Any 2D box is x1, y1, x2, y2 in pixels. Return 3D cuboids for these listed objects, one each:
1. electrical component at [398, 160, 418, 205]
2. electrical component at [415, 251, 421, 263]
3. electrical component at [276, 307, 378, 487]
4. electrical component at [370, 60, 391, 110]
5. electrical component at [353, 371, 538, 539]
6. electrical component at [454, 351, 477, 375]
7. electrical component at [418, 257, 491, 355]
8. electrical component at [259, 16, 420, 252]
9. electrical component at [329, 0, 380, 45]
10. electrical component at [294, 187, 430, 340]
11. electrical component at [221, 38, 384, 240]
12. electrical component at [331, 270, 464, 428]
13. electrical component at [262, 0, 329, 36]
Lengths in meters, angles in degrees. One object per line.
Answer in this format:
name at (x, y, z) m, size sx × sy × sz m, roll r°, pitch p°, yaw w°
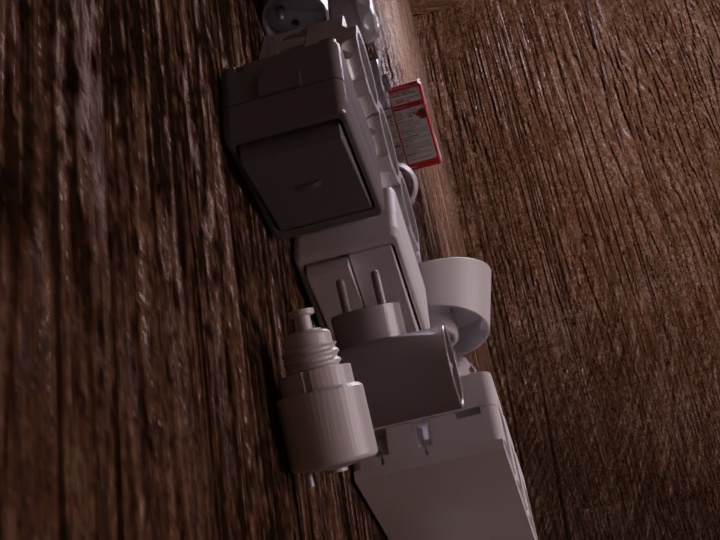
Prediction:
electrical component at (0.032, -0.083, 1.062) m, size 0.055 × 0.048 × 0.066 m, roll -103°, pitch 179°, yaw -84°
electrical component at (0.031, -0.001, 0.909) m, size 0.055 × 0.045 × 0.045 m, roll -97°, pitch 169°, yaw -45°
electrical component at (-0.018, 0.056, 0.484) m, size 0.040 × 0.040 × 0.078 m, roll 32°, pitch 44°, yaw -79°
electrical component at (-0.011, -0.123, 0.756) m, size 0.044 × 0.065 × 0.044 m, roll -14°, pitch 90°, yaw -82°
electrical component at (0.055, 0.130, 0.683) m, size 0.150 × 0.089 × 0.061 m, roll 67°, pitch 12°, yaw -49°
electrical component at (0.044, 0.082, 0.739) m, size 0.081 × 0.064 × 0.042 m, roll 30°, pitch -25°, yaw 35°
electrical component at (0.057, 0.029, 0.851) m, size 0.099 × 0.099 × 0.064 m, roll 65°, pitch 20°, yaw -55°
electrical component at (-0.011, -0.073, 0.681) m, size 0.089 × 0.062 × 0.150 m, roll -90°, pitch 164°, yaw -60°
electrical component at (-0.018, -0.192, 0.837) m, size 0.043 × 0.062 × 0.043 m, roll -14°, pitch 90°, yaw -82°
electrical component at (0.000, 0.000, 0.631) m, size 0.061 × 0.062 × 0.096 m, roll -92°, pitch 166°, yaw -56°
electrical component at (-0.026, -0.058, 0.550) m, size 0.096 × 0.062 × 0.061 m, roll 66°, pitch 13°, yaw -50°
electrical component at (0.007, 0.041, 0.553) m, size 0.043 × 0.077 × 0.079 m, roll 30°, pitch 47°, yaw -79°
electrical component at (-0.043, -0.186, 0.721) m, size 0.081 × 0.043 × 0.043 m, roll -94°, pitch 168°, yaw -50°
